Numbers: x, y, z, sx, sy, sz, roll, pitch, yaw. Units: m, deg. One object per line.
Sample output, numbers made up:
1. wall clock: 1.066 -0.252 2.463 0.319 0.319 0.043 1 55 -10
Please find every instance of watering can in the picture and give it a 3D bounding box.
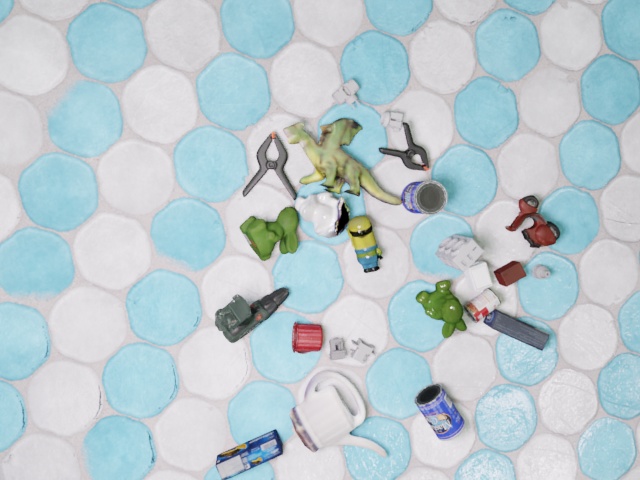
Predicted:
1. watering can: 0.048 0.573 1.582 0.225 0.104 0.346 -30 96 -4

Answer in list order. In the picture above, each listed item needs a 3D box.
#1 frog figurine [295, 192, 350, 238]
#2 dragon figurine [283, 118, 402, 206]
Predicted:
1. frog figurine: 0.005 -0.079 1.569 0.160 0.123 0.136 9 103 28
2. dragon figurine: 0.076 -0.256 1.565 0.409 0.122 0.244 12 83 -17
